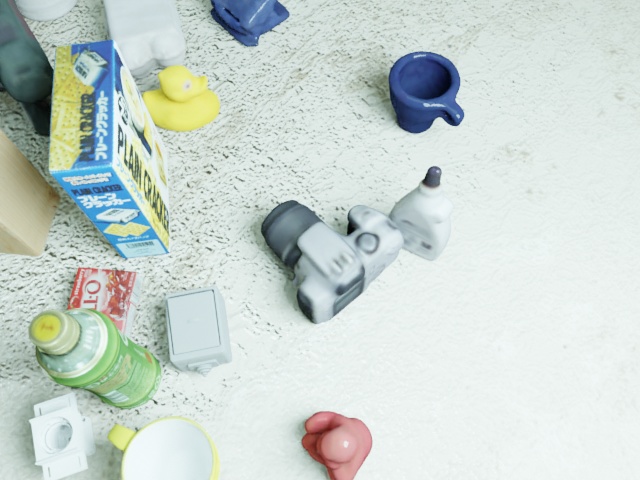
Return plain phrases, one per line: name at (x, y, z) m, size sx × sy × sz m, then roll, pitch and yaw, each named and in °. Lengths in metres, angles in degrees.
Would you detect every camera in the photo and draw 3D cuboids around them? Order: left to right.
camera at (0.006, 0.002, 0.675) m, size 0.143 × 0.101 × 0.136 m, roll -40°, pitch 71°, yaw -16°

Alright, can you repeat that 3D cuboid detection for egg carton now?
egg carton at (-0.256, -0.310, 0.835) m, size 0.107 × 0.069 × 0.150 m, roll -17°, pitch 67°, yaw -7°

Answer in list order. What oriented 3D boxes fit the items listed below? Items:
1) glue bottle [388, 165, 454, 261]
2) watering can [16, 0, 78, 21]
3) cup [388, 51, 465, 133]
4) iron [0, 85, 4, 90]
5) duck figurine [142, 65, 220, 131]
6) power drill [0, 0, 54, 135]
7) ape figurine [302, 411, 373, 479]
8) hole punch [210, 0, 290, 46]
glue bottle at (0.118, -0.035, 0.651) m, size 0.078 × 0.173 × 0.037 m, roll 29°, pitch 69°, yaw 13°
watering can at (-0.425, -0.427, 0.821) m, size 0.173 × 0.194 × 0.100 m, roll -35°, pitch 70°, yaw -14°
cup at (0.142, -0.177, 0.758) m, size 0.092 × 0.095 × 0.117 m, roll -35°, pitch 70°, yaw -14°
iron at (-0.557, -0.308, 0.798) m, size 0.258 × 0.141 × 0.119 m, roll 26°, pitch 69°, yaw 12°
duck figurine at (-0.194, -0.200, 0.776) m, size 0.104 × 0.086 × 0.077 m, roll -3°, pitch 66°, yaw -1°
power drill at (-0.388, -0.239, 0.728) m, size 0.076 × 0.208 × 0.229 m, roll -33°, pitch 70°, yaw -13°
ape figurine at (0.018, 0.210, 0.586) m, size 0.076 × 0.092 × 0.078 m, roll -9°, pitch 66°, yaw -3°
hole punch at (-0.108, -0.361, 0.845) m, size 0.101 × 0.091 × 0.108 m, roll -41°, pitch 71°, yaw -16°
